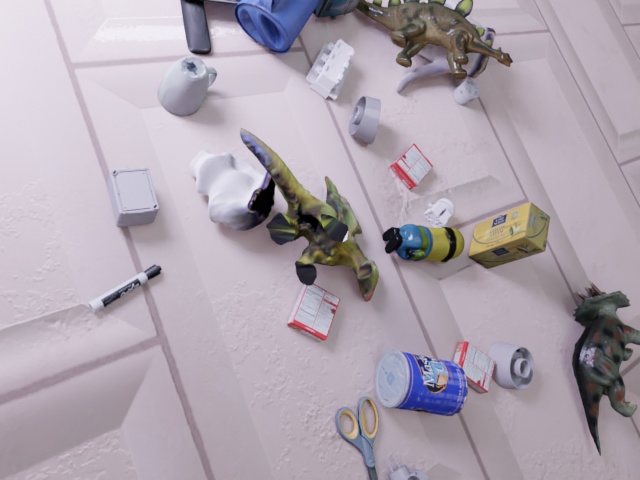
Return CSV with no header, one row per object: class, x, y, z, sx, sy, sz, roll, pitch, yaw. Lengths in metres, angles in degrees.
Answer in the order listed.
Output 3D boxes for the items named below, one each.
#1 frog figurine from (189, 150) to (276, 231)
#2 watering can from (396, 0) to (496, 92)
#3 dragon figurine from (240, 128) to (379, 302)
frog figurine,-0.164,-0.090,0.925,0.160,0.120,0.140,15,63,16
watering can,0.326,-0.484,1.328,0.224,0.102,0.353,22,70,-3
dragon figurine,0.003,-0.048,0.957,0.407,0.121,0.246,60,18,-11
